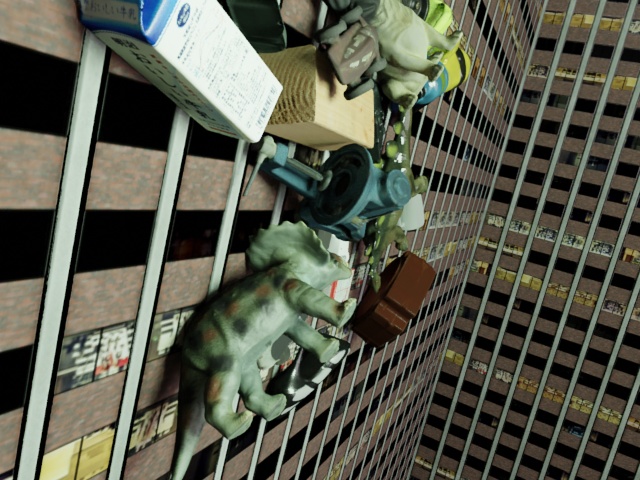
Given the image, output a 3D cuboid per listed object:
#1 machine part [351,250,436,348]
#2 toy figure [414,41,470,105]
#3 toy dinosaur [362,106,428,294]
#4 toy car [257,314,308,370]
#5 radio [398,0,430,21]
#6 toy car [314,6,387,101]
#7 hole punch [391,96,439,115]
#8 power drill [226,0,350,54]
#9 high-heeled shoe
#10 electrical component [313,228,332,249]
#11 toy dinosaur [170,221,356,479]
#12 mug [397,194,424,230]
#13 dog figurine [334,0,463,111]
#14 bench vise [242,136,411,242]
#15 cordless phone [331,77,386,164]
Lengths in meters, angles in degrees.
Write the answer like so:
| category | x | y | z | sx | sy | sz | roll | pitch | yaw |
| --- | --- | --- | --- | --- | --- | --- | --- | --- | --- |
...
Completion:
| category | x | y | z | sx | sy | sz | roll | pitch | yaw |
| --- | --- | --- | --- | --- | --- | --- | --- | --- | --- |
| machine part | 0.165 | 0.135 | 1.241 | 0.201 | 0.087 | 0.201 | -57 | -177 | -34 |
| toy figure | 0.208 | -0.298 | 0.986 | 0.180 | 0.082 | 0.089 | -46 | 125 | -35 |
| toy dinosaur | 0.142 | -0.108 | 1.101 | 0.198 | 0.105 | 0.470 | -18 | 119 | -59 |
| toy car | -0.052 | 0.125 | 0.892 | 0.202 | 0.056 | 0.073 | -54 | 145 | -38 |
| radio | 0.115 | -0.411 | 0.861 | 0.131 | 0.073 | 0.229 | -65 | 156 | -16 |
| toy car | 0.046 | -0.239 | 0.672 | 0.089 | 0.053 | 0.202 | 63 | 23 | -20 |
| hole punch | 0.192 | -0.322 | 1.096 | 0.116 | 0.092 | 0.142 | -32 | -154 | 58 |
| power drill | -0.028 | -0.309 | 0.613 | 0.207 | 0.086 | 0.231 | -57 | 153 | -22 |
| high-heeled shoe | -0.014 | 0.262 | 1.045 | 0.248 | 0.086 | 0.145 | 14 | 96 | -62 |
| electrical component | -0.002 | -0.003 | 0.953 | 0.063 | 0.021 | 0.094 | -6 | 112 | -64 |
| toy dinosaur | -0.094 | 0.119 | 0.693 | 0.405 | 0.192 | 0.131 | -40 | 152 | -25 |
| mug | 0.201 | -0.082 | 1.289 | 0.109 | 0.081 | 0.107 | -33 | 123 | -49 |
| dog figurine | 0.095 | -0.304 | 0.831 | 0.121 | 0.190 | 0.172 | -61 | -173 | -31 |
| bench vise | -0.002 | -0.077 | 0.759 | 0.240 | 0.224 | 0.129 | 25 | 77 | -36 |
| cordless phone | 0.077 | -0.230 | 0.925 | 0.146 | 0.089 | 0.184 | 77 | 26 | -47 |
